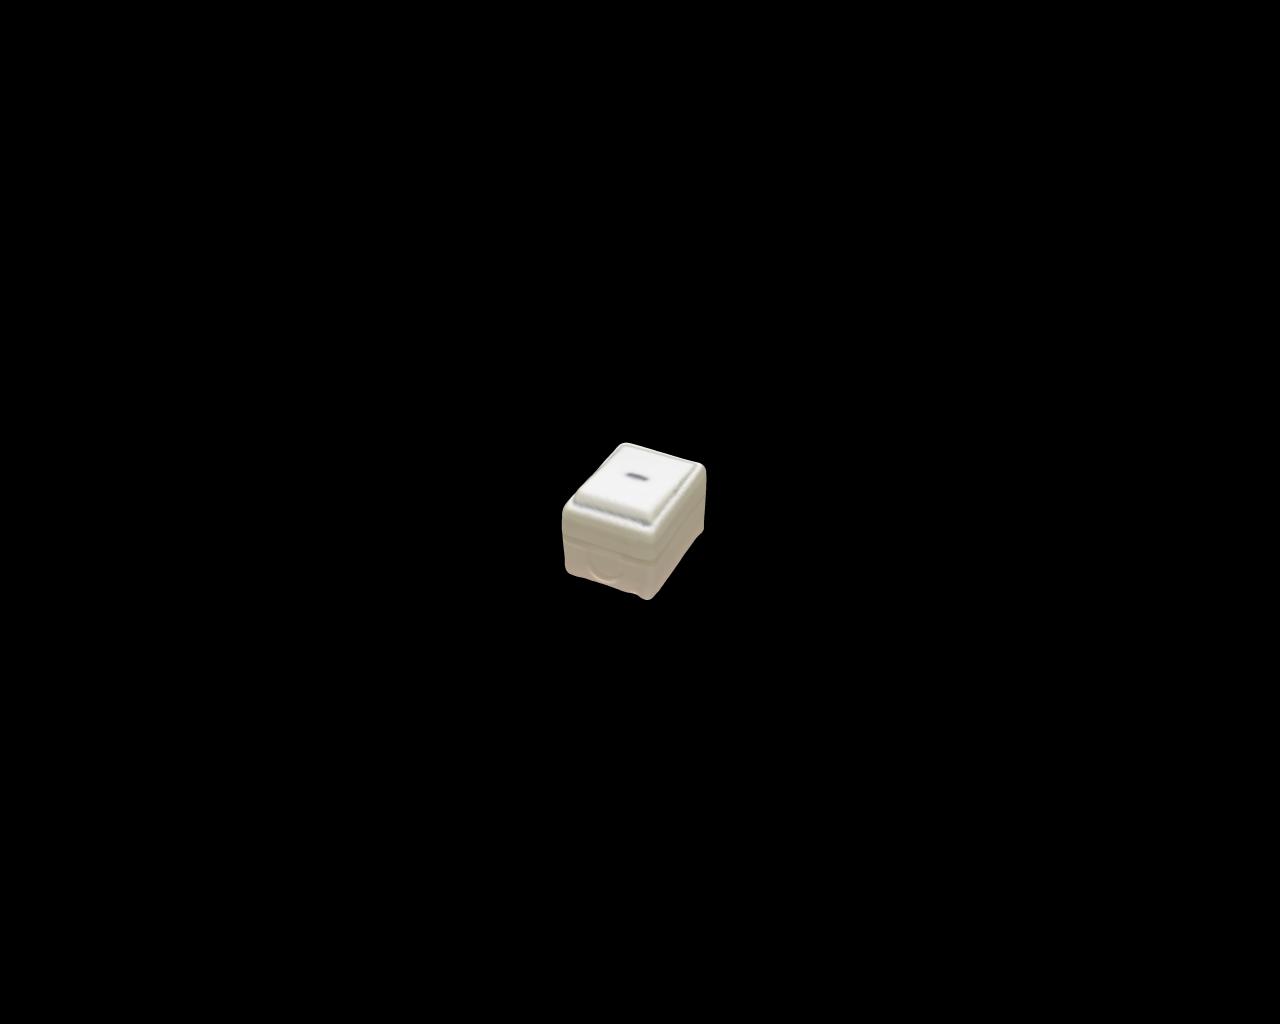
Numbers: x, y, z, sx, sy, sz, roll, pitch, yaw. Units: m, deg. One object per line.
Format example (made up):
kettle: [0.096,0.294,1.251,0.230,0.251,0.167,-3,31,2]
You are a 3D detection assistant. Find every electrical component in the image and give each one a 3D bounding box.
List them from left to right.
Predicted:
electrical component: [0.001,-0.003,0.650,0.062,0.061,0.096,17,42,21]
